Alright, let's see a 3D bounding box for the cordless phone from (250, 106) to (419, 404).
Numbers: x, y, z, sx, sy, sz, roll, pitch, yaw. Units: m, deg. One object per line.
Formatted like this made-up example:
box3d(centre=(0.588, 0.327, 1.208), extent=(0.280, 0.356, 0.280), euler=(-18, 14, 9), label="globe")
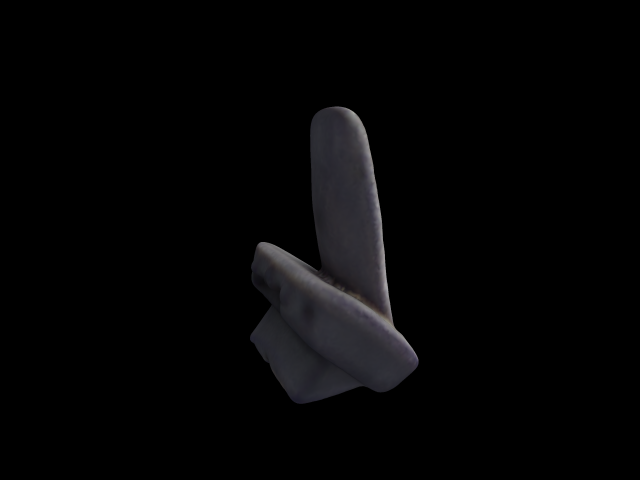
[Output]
box3d(centre=(0.004, 0.001, 0.400), extent=(0.094, 0.185, 0.147), euler=(-7, 15, -26), label="cordless phone")
